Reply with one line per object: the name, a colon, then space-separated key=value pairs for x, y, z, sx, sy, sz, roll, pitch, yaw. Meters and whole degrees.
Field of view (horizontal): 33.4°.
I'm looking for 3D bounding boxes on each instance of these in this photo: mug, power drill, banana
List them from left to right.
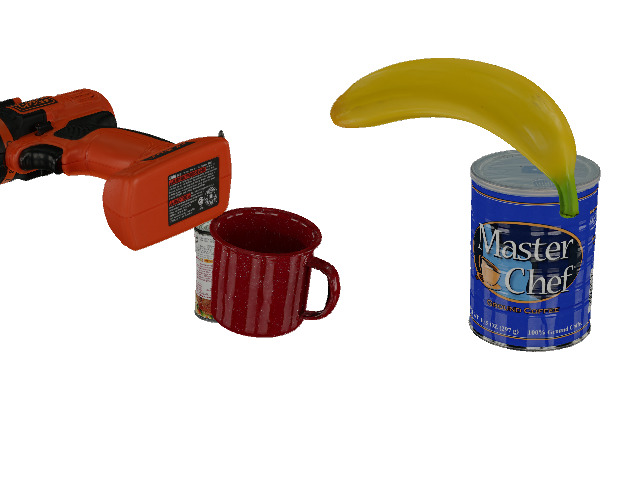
power drill: x=-0.169 y=-0.051 z=0.717 sx=0.188 sy=0.057 sz=0.184 roll=20 pitch=32 yaw=32
mug: x=-0.038 y=0.031 z=0.887 sx=0.117 sy=0.081 sz=0.093 roll=16 pitch=26 yaw=17
banana: x=0.083 y=-0.078 z=0.655 sx=0.198 sy=0.069 sz=0.037 roll=28 pitch=6 yaw=41

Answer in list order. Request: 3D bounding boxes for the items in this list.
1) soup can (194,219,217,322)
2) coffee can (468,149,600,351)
soup can: x=-0.105 y=0.031 z=1.168 sx=0.068 sy=0.102 sz=0.068 roll=1 pitch=17 yaw=0
coffee can: x=0.174 y=0.006 z=0.880 sx=0.103 sy=0.140 sz=0.103 roll=-2 pitch=22 yaw=1
